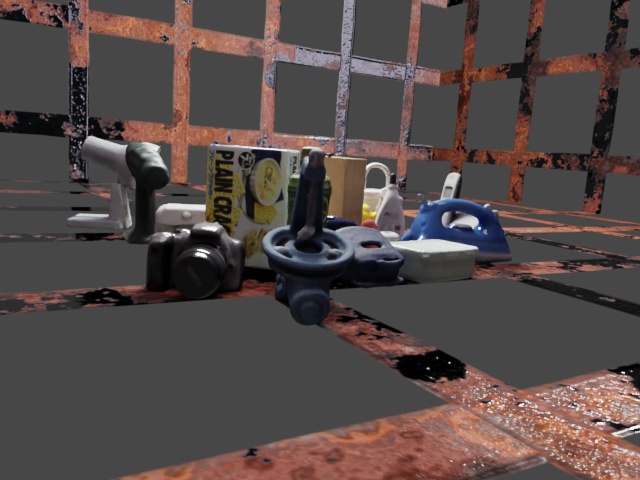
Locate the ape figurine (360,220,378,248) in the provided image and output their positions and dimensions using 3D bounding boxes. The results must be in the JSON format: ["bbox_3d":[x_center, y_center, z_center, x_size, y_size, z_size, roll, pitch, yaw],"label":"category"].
[{"bbox_3d":[0.095,0.005,1.121,0.078,0.092,0.076,0,10,-21],"label":"ape figurine"}]

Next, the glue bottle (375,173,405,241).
[{"bbox_3d":[0.183,-0.084,1.468,0.078,0.173,0.037,4,9,1],"label":"glue bottle"}]

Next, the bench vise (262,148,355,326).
[{"bbox_3d":[-0.030,-0.014,0.775,0.122,0.220,0.206,0,10,-26],"label":"bench vise"}]

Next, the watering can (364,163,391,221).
[{"bbox_3d":[0.163,-0.123,1.645,0.101,0.194,0.172,-3,11,-37],"label":"watering can"}]

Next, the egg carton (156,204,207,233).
[{"bbox_3d":[-0.312,-0.046,1.340,0.150,0.069,0.107,2,9,-12],"label":"egg carton"}]

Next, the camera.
[{"bbox_3d":[-0.184,0.028,0.823,0.143,0.101,0.137,4,9,-2],"label":"camera"}]

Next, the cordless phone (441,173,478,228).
[{"bbox_3d":[0.344,-0.072,1.428,0.094,0.185,0.147,-1,10,-28],"label":"cordless phone"}]

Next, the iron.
[{"bbox_3d":[0.315,-0.026,1.260,0.259,0.141,0.118,1,9,-16],"label":"iron"}]

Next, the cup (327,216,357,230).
[{"bbox_3d":[0.010,0.004,1.083,0.118,0.095,0.091,3,9,-8],"label":"cup"}]

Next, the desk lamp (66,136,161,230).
[{"bbox_3d":[-0.486,-0.135,1.362,0.203,0.213,0.118,3,9,-8],"label":"desk lamp"}]

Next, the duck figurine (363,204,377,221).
[{"bbox_3d":[0.104,-0.053,1.520,0.104,0.086,0.077,2,9,-9],"label":"duck figurine"}]

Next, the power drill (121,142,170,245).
[{"bbox_3d":[-0.376,-0.101,1.215,0.076,0.208,0.228,-2,10,-31],"label":"power drill"}]

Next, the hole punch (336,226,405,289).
[{"bbox_3d":[0.084,0.028,0.976,0.109,0.091,0.100,-2,11,-34],"label":"hole punch"}]
